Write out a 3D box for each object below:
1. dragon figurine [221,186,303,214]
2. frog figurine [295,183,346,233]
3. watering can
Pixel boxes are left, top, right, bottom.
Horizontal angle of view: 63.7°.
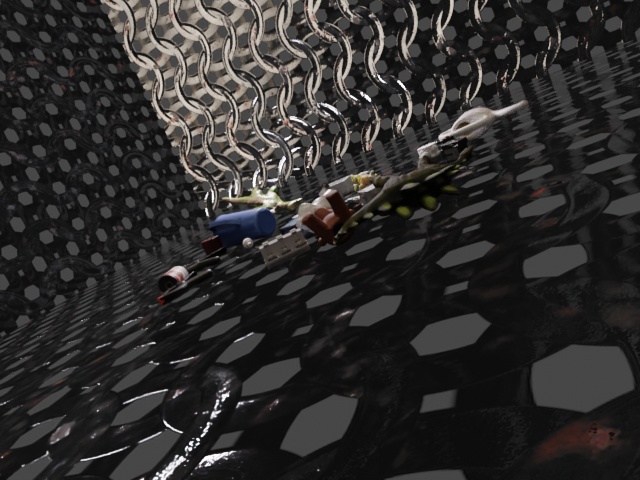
[{"bbox_3d":[-0.276,-0.164,2.342,0.410,0.121,0.246,-4,16,6],"label":"dragon figurine"},{"bbox_3d":[0.004,-0.073,1.445,0.135,0.122,0.162,-43,7,25],"label":"frog figurine"},{"bbox_3d":[0.617,-0.450,1.935,0.345,0.103,0.228,-19,12,31],"label":"watering can"}]
